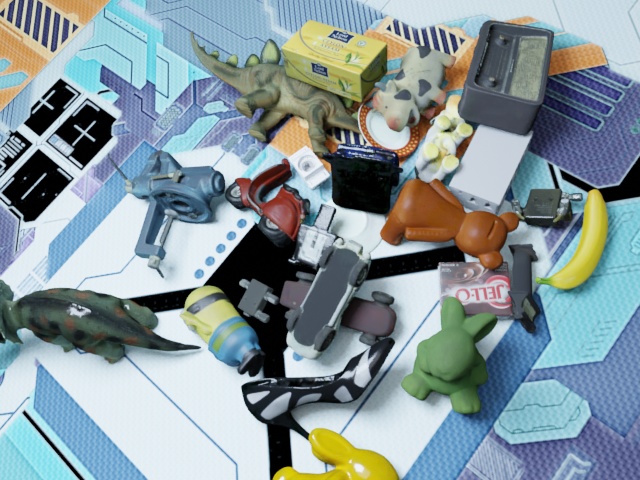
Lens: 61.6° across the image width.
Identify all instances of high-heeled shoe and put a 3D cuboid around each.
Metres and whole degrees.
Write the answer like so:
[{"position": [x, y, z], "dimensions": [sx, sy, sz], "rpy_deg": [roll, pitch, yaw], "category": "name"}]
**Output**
[{"position": [-0.008, 0.207, 0.847], "dimensions": [0.145, 0.086, 0.248], "rpy_deg": [41, 99, 5], "category": "high-heeled shoe"}]

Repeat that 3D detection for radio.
[{"position": [0.329, -0.294, 0.951], "dimensions": [0.131, 0.073, 0.229], "rpy_deg": [16, 53, 11], "category": "radio"}]

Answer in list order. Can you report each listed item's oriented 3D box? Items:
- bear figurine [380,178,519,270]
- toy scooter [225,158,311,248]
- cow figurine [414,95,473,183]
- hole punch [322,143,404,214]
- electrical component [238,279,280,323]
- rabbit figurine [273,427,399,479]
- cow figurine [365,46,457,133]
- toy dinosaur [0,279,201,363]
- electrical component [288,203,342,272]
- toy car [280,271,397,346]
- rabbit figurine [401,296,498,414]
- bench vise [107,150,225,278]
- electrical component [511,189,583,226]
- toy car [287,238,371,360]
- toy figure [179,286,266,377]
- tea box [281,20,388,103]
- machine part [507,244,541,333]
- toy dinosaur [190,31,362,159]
[{"position": [0.216, -0.025, 0.903], "dimensions": [0.196, 0.132, 0.120], "rpy_deg": [24, 76, 1], "category": "bear figurine"}, {"position": [-0.080, -0.079, 0.994], "dimensions": [0.135, 0.075, 0.184], "rpy_deg": [-45, 63, -7], "category": "toy scooter"}, {"position": [0.221, -0.177, 0.965], "dimensions": [0.068, 0.098, 0.167], "rpy_deg": [27, 65, 0], "category": "cow figurine"}, {"position": [0.083, -0.121, 0.950], "dimensions": [0.142, 0.115, 0.092], "rpy_deg": [14, 45, 17], "category": "hole punch"}, {"position": [-0.115, 0.105, 0.949], "dimensions": [0.094, 0.021, 0.063], "rpy_deg": [25, 83, 35], "category": "electrical component"}, {"position": [0.028, 0.363, 0.794], "dimensions": [0.173, 0.121, 0.162], "rpy_deg": [-21, 56, -12], "category": "rabbit figurine"}, {"position": [0.164, -0.277, 0.981], "dimensions": [0.127, 0.085, 0.195], "rpy_deg": [24, 63, -4], "category": "cow figurine"}, {"position": [-0.421, 0.134, 0.917], "dimensions": [0.405, 0.192, 0.131], "rpy_deg": [0, 71, 13], "category": "toy dinosaur"}, {"position": [-0.002, -0.003, 0.945], "dimensions": [0.075, 0.047, 0.119], "rpy_deg": [17, 89, 18], "category": "electrical component"}, {"position": [0.030, 0.114, 0.905], "dimensions": [0.202, 0.053, 0.089], "rpy_deg": [13, 91, 19], "category": "toy car"}, {"position": [0.201, 0.170, 0.785], "dimensions": [0.121, 0.170, 0.159], "rpy_deg": [24, 76, 19], "category": "rabbit figurine"}, {"position": [-0.295, -0.058, 1.005], "dimensions": [0.224, 0.128, 0.240], "rpy_deg": [6, 63, 13], "category": "bench vise"}, {"position": [0.372, -0.054, 0.891], "dimensions": [0.102, 0.045, 0.078], "rpy_deg": [10, 66, 40], "category": "electrical component"}, {"position": [0.013, 0.093, 0.859], "dimensions": [0.074, 0.056, 0.201], "rpy_deg": [28, 91, 25], "category": "toy car"}, {"position": [-0.162, 0.153, 0.917], "dimensions": [0.180, 0.082, 0.089], "rpy_deg": [35, 61, 28], "category": "toy figure"}, {"position": [0.027, -0.325, 0.971], "dimensions": [0.170, 0.068, 0.098], "rpy_deg": [24, 63, 23], "category": "tea box"}, {"position": [0.325, 0.073, 0.856], "dimensions": [0.039, 0.084, 0.139], "rpy_deg": [-14, 53, 39], "category": "machine part"}, {"position": [-0.080, -0.294, 1.061], "dimensions": [0.472, 0.105, 0.198], "rpy_deg": [23, 67, 7], "category": "toy dinosaur"}]
